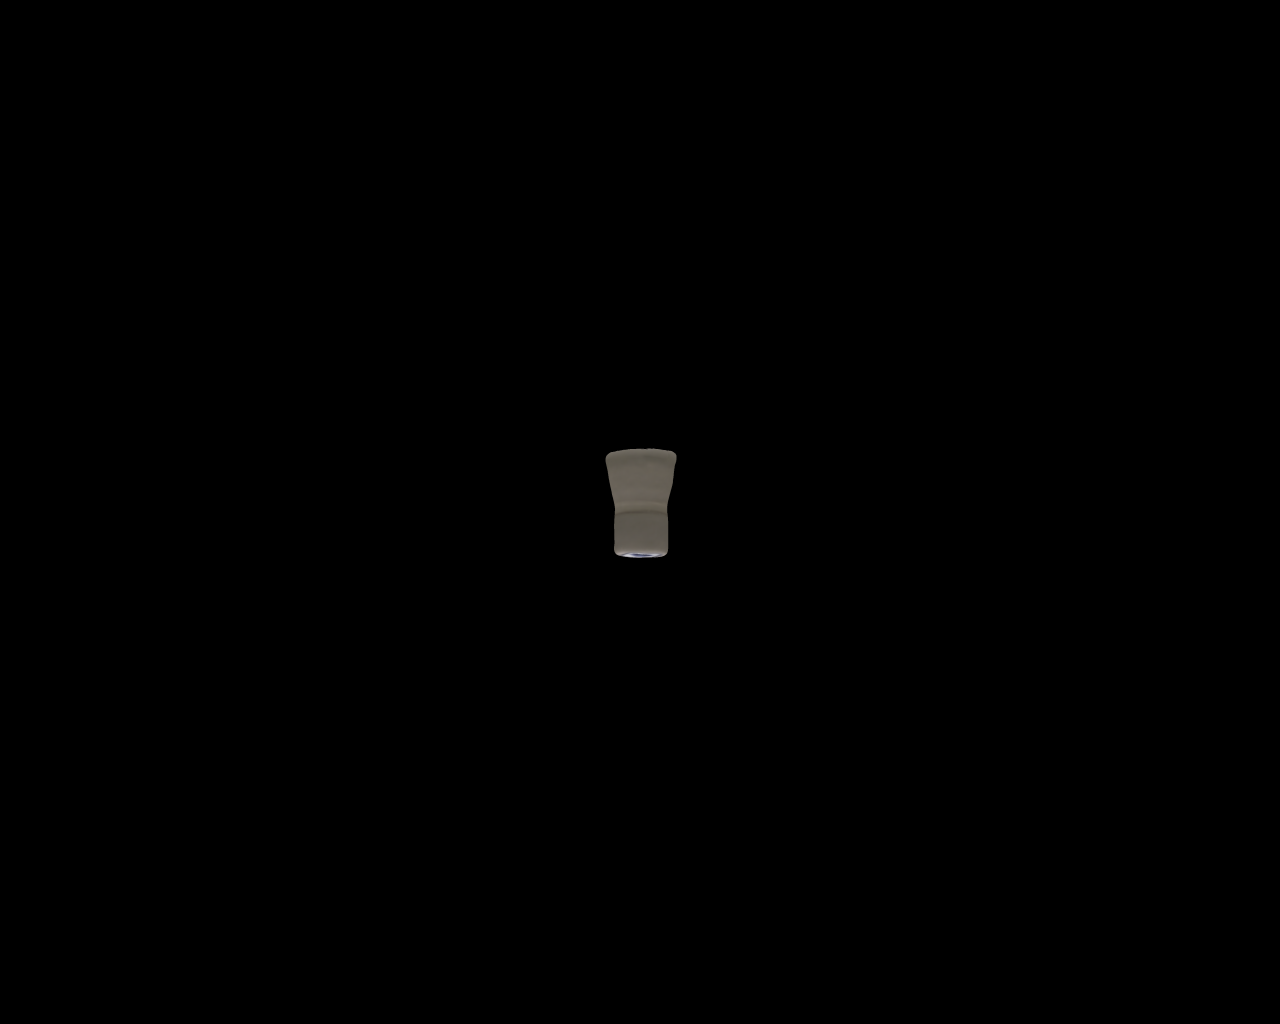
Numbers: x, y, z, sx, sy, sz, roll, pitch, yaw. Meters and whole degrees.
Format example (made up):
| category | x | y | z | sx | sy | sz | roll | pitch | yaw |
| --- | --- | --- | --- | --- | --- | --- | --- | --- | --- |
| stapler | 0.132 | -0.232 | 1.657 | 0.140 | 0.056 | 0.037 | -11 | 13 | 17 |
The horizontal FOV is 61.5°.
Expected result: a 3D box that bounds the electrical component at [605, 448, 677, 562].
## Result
| category | x | y | z | sx | sy | sz | roll | pitch | yaw |
| --- | --- | --- | --- | --- | --- | --- | --- | --- | --- |
| electrical component | 0.001 | -0.003 | 0.650 | 0.044 | 0.065 | 0.044 | 0 | -9 | 0 |
